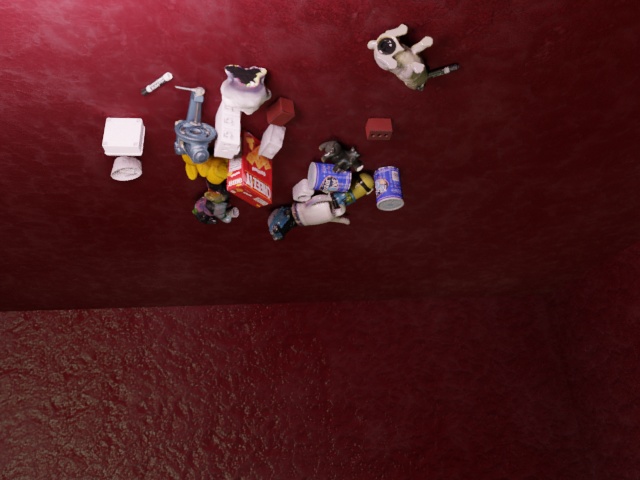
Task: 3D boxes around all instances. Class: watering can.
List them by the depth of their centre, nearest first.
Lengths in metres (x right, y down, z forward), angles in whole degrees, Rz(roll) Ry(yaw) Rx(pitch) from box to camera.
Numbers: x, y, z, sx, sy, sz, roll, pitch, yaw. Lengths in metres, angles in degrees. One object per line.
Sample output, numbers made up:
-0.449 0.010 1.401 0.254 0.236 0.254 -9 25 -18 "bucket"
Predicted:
0.007 -0.111 2.203 0.224 0.106 0.343 -10 160 12 "watering can"

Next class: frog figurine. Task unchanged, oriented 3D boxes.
-0.208 -0.401 1.450 0.138 0.125 0.156 -16 149 -18 "frog figurine"
